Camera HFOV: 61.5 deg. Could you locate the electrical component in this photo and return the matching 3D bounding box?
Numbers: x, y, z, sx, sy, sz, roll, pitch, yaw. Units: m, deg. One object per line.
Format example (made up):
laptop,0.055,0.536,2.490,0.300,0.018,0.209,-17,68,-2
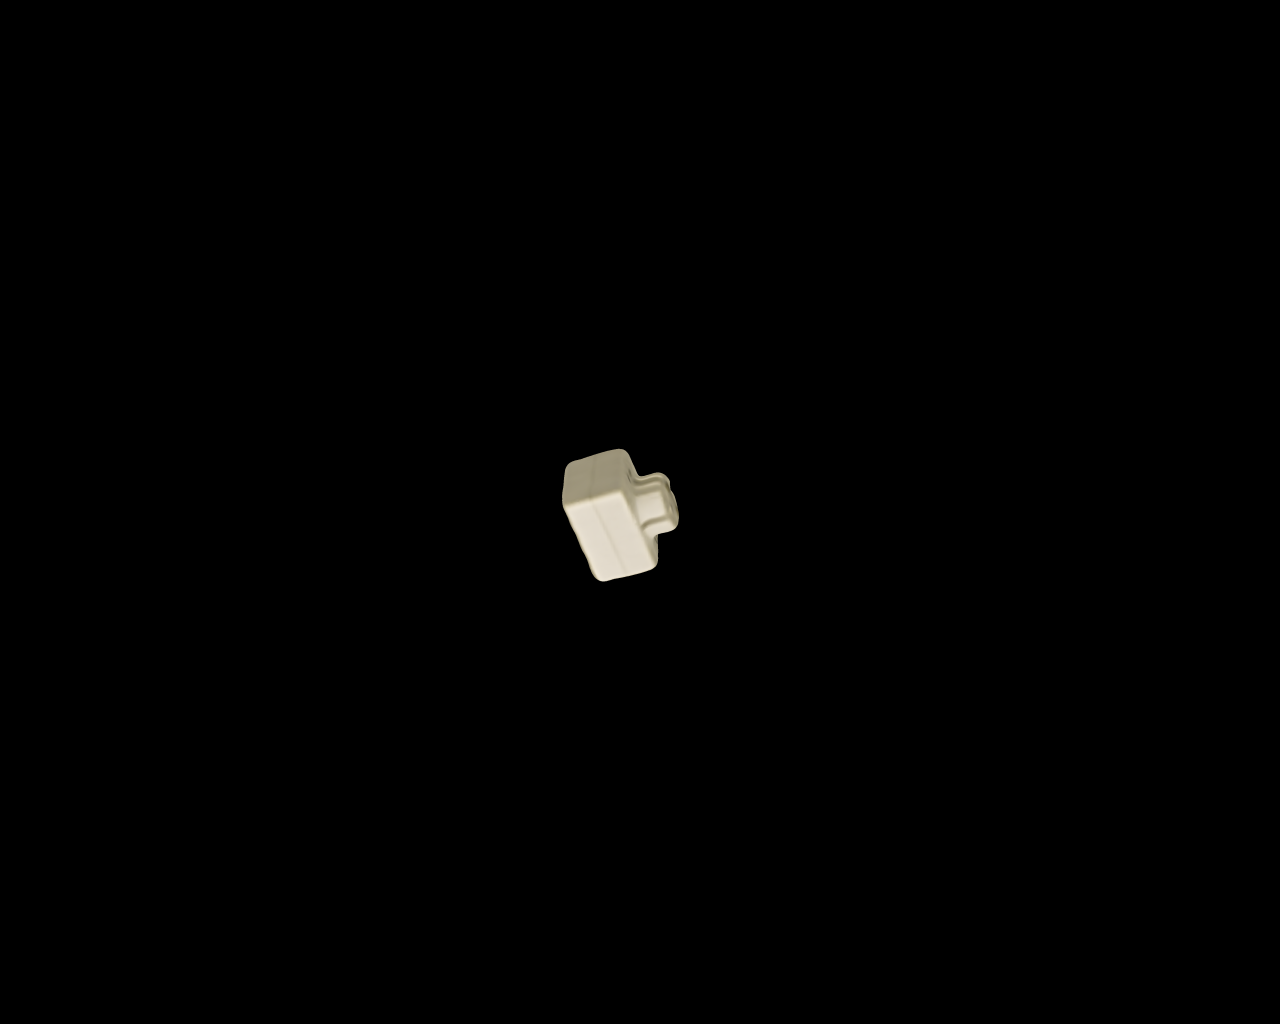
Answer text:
electrical component,0.001,-0.003,0.650,0.077,0.065,0.047,-15,36,11
